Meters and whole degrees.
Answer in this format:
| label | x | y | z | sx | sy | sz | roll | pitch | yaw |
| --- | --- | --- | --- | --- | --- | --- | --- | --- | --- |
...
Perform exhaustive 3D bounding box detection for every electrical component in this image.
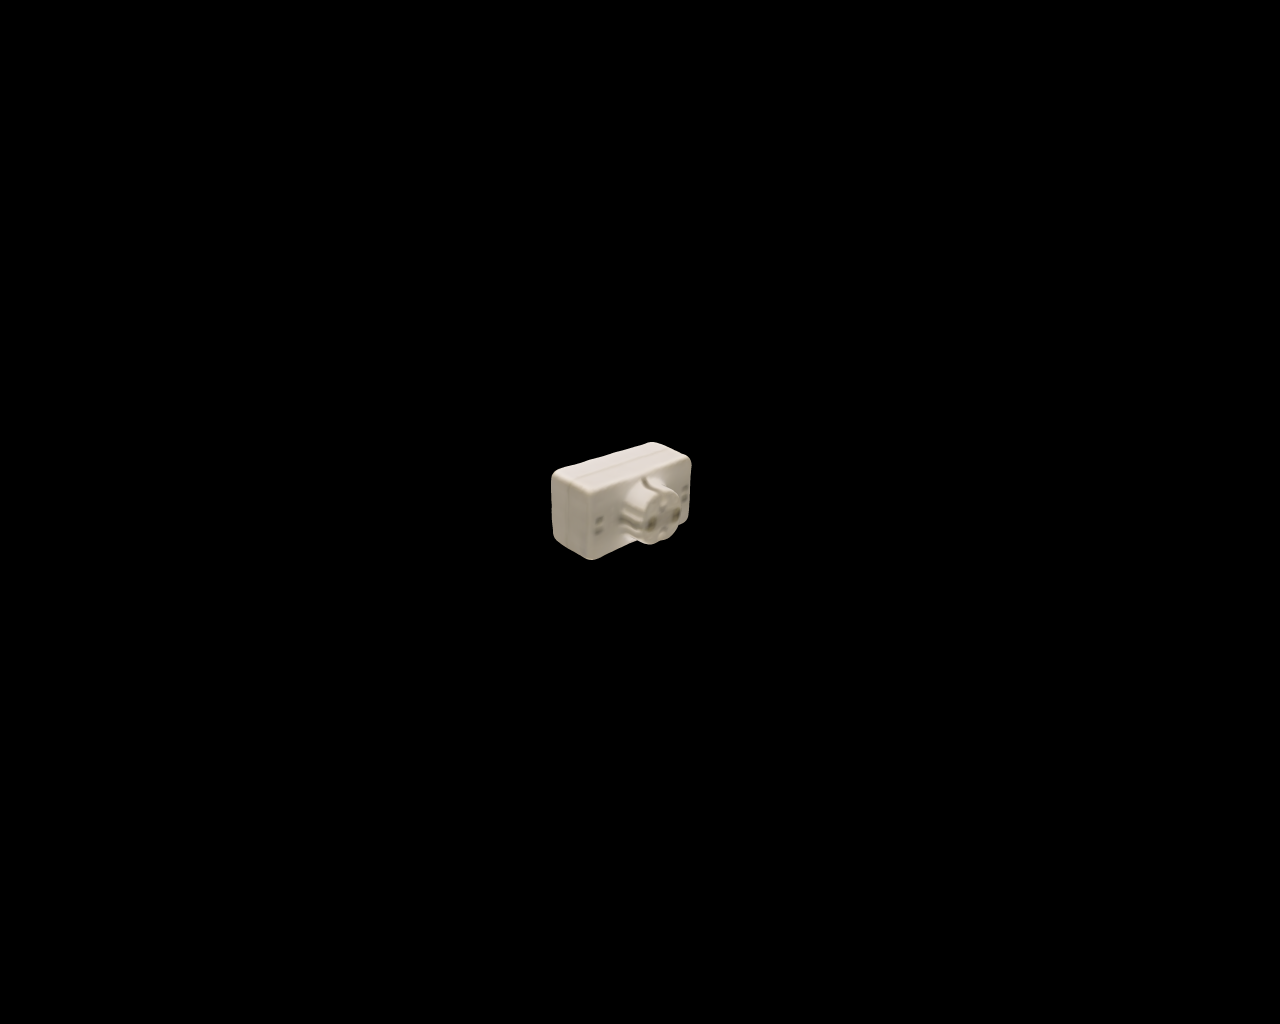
| label | x | y | z | sx | sy | sz | roll | pitch | yaw |
| --- | --- | --- | --- | --- | --- | --- | --- | --- | --- |
| electrical component | 0.001 | -0.003 | 0.650 | 0.083 | 0.047 | 0.076 | -20 | 32 | -36 |
